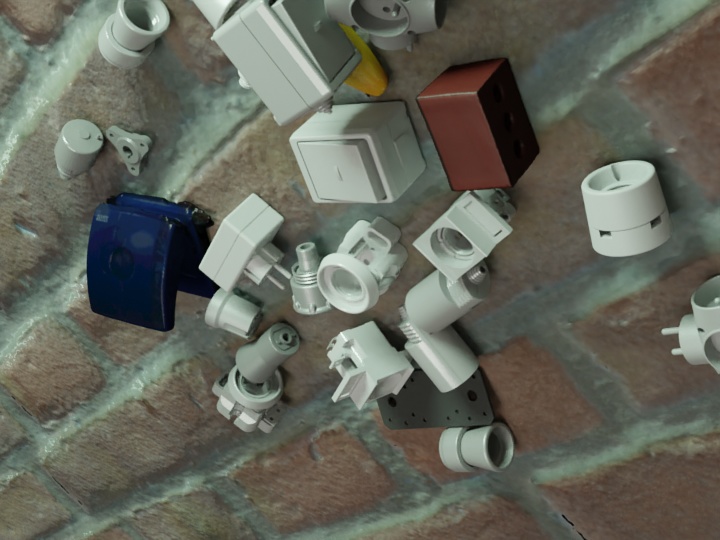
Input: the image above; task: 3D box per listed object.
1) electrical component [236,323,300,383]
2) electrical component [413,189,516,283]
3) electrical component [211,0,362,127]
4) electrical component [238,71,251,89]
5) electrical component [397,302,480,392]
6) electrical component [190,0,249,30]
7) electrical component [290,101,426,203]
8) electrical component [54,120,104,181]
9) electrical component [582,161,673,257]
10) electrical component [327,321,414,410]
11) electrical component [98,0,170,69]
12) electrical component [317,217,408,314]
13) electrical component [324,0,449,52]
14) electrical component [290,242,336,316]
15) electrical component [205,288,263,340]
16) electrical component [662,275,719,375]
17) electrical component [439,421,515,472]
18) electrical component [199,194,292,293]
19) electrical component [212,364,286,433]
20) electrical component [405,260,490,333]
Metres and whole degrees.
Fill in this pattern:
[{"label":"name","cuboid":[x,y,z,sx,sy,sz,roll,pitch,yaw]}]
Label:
[{"label":"electrical component","cuboid":[-0.089,0.080,1.065,0.044,0.044,0.065,46,135,-5]},{"label":"electrical component","cuboid":[0.082,-0.032,0.812,0.042,0.064,0.081,45,140,-3]},{"label":"electrical component","cuboid":[-0.043,-0.151,0.752,0.061,0.061,0.096,-26,111,37]},{"label":"electrical component","cuboid":[-0.076,-0.169,0.834,0.040,0.040,0.078,41,140,1]},{"label":"electrical component","cuboid":[0.061,0.061,0.926,0.081,0.043,0.043,51,139,-9]},{"label":"electrical component","cuboid":[-0.117,-0.218,0.825,0.065,0.044,0.044,41,140,8]},{"label":"electrical component","cuboid":[-0.009,-0.089,0.836,0.096,0.061,0.061,3,126,37]},{"label":"electrical component","cuboid":[-0.276,-0.112,1.043,0.040,0.040,0.078,43,140,-1]},{"label":"electrical component","cuboid":[0.181,-0.043,0.732,0.055,0.055,0.047,0,121,38]},{"label":"electrical component","cuboid":[0.007,0.083,0.969,0.063,0.081,0.042,55,139,23]},{"label":"electrical component","cuboid":[-0.189,-0.199,0.894,0.045,0.045,0.055,47,140,-6]},{"label":"electrical component","cuboid":[0.000,0.000,0.910,0.058,0.057,0.078,35,139,8]},{"label":"electrical component","cuboid":[0.021,-0.179,0.742,0.077,0.044,0.079,9,152,15]},{"label":"electrical component","cuboid":[-0.042,0.006,0.960,0.048,0.048,0.062,6,121,35]},{"label":"electrical component","cuboid":[-0.124,0.044,1.062,0.046,0.040,0.040,24,137,11]},{"label":"electrical component","cuboid":[0.253,0.047,0.761,0.079,0.044,0.077,-12,117,43]},{"label":"electrical component","cuboid":[0.106,0.161,0.978,0.055,0.045,0.045,-11,118,44]},{"label":"electrical component","cuboid":[-0.095,-0.012,0.982,0.076,0.047,0.083,40,140,3]},{"label":"electrical component","cuboid":[-0.111,0.126,1.110,0.078,0.058,0.057,37,142,6]},{"label":"electrical component","cuboid":[0.077,0.016,0.874,0.043,0.043,0.081,45,140,-4]}]
